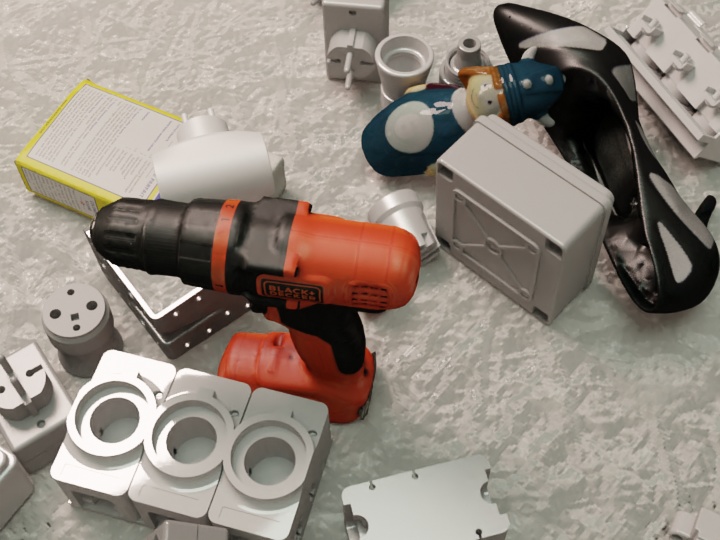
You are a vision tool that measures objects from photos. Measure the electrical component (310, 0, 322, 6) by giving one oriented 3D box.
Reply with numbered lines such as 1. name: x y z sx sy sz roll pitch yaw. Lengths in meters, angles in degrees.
1. electrical component: -0.021 -0.248 0.902 0.066 0.047 0.077 37 66 22

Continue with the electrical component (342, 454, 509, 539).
1. electrical component: 0.038 0.153 0.645 0.089 0.055 0.050 -13 58 -7

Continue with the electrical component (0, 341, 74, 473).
1. electrical component: -0.214 0.079 0.684 0.047 0.076 0.065 -31 62 -17

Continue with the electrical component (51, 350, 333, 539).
1. electrical component: -0.102 0.114 0.668 0.150 0.061 0.089 13 59 9

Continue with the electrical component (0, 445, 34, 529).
1. electrical component: -0.280 0.139 0.660 0.109 0.056 0.108 29 63 18

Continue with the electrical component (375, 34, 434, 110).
1. electrical component: 0.033 -0.143 0.824 0.044 0.065 0.044 0 58 0

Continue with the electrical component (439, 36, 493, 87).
1. electrical component: 0.083 -0.153 0.832 0.043 0.062 0.043 -1 58 1

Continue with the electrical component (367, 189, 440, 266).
1. electrical component: 0.032 -0.028 0.769 0.040 0.040 0.046 -21 65 -12

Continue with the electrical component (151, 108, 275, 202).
1. electrical component: -0.106 -0.080 0.750 0.077 0.044 0.079 -13 61 -9

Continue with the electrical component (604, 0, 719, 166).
1. electrical component: 0.250 -0.146 0.816 0.079 0.063 0.121 4 46 -46

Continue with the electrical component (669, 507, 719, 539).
1. electrical component: 0.210 0.179 0.631 0.066 0.048 0.055 23 53 15

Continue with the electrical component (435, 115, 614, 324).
1. electrical component: 0.108 -0.033 0.729 0.109 0.108 0.056 38 69 22

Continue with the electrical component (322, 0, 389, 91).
1. electrical component: -0.005 -0.174 0.835 0.047 0.083 0.075 6 58 5

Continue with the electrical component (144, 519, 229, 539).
1. electrical component: -0.090 0.183 0.628 0.077 0.065 0.047 15 54 -24

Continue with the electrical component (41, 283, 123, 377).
1. electrical component: -0.186 0.040 0.721 0.045 0.055 0.045 0 58 0
